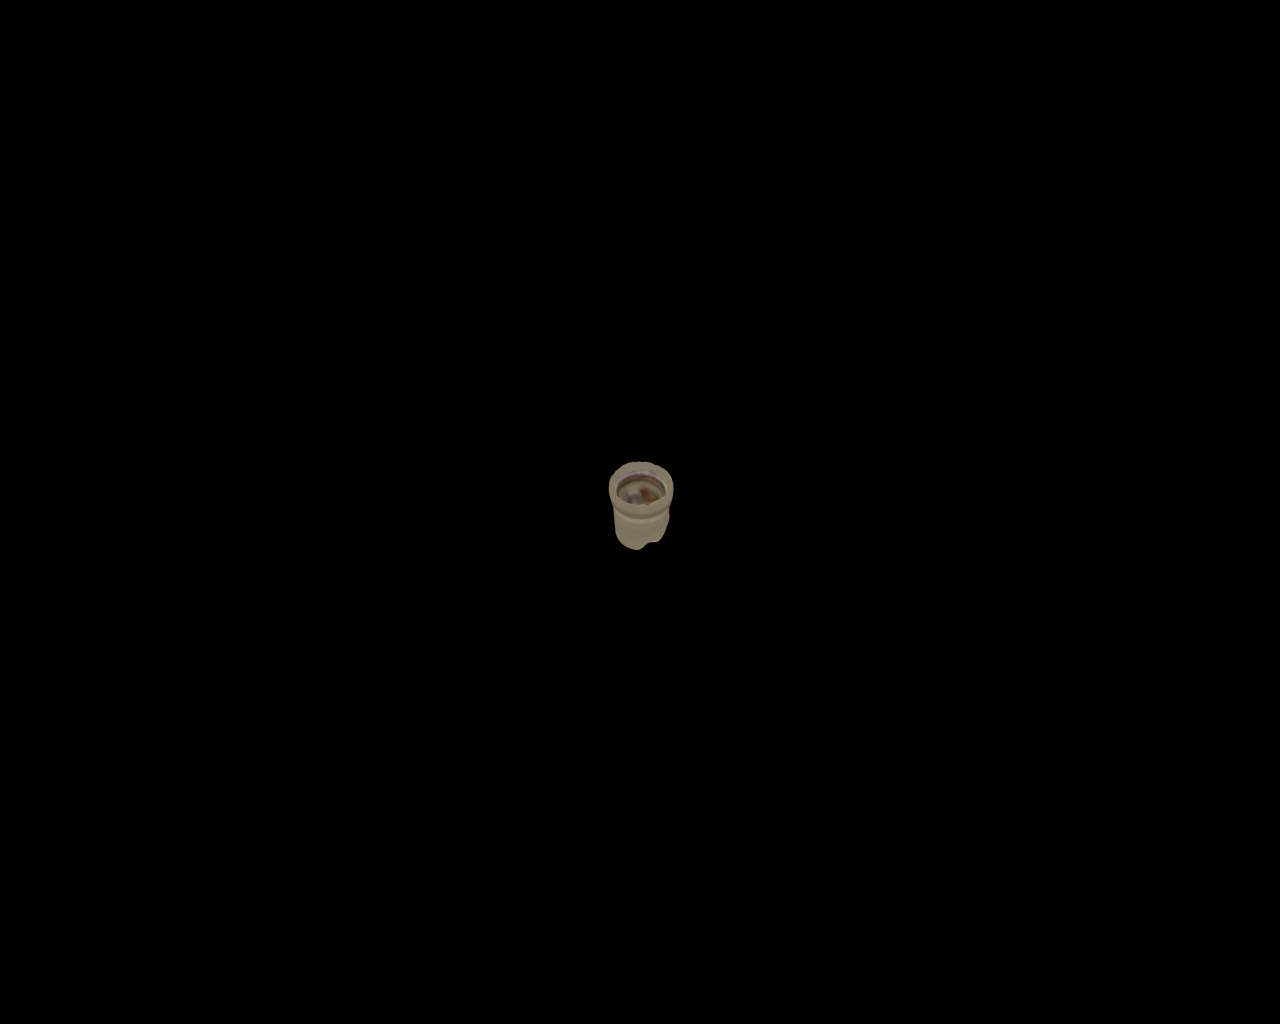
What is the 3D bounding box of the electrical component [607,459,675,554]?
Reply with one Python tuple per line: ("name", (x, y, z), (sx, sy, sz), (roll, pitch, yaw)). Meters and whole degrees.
("electrical component", (0.001, -0.003, 0.650), (0.040, 0.040, 0.046), (0, -43, 0))
